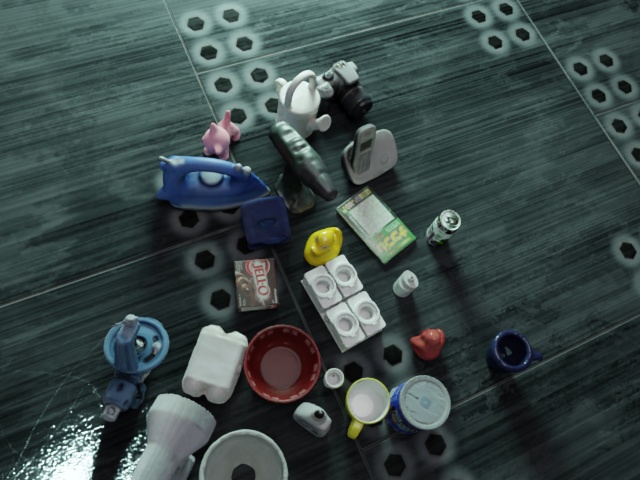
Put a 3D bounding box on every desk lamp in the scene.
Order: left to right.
[{"bbox_3d":[-0.277,0.393,1.032,0.118,0.213,0.203,24,67,1],"label":"desk lamp"}]

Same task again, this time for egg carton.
[{"bbox_3d":[-0.213,0.255,1.177,0.107,0.069,0.150,17,67,-2],"label":"egg carton"}]

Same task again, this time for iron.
[{"bbox_3d":[-0.238,-0.145,1.294,0.258,0.141,0.118,1,68,-9],"label":"iron"}]

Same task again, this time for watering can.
[{"bbox_3d":[-0.043,-0.327,1.370,0.173,0.194,0.101,27,67,2],"label":"watering can"}]

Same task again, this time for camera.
[{"bbox_3d":[0.061,-0.376,1.457,0.143,0.101,0.136,-33,77,-19],"label":"camera"}]

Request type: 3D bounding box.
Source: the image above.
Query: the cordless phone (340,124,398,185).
[{"bbox_3d":[0.127,-0.223,1.361,0.148,0.185,0.094,-32,76,-19],"label":"cordless phone"}]

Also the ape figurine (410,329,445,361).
[{"bbox_3d":[0.240,0.221,1.251,0.078,0.092,0.076,5,68,-7],"label":"ape figurine"}]

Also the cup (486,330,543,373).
[{"bbox_3d":[0.419,0.255,1.265,0.118,0.095,0.092,11,67,-5],"label":"cup"}]

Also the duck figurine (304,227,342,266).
[{"bbox_3d":[0.012,0.005,1.305,0.077,0.086,0.105,43,68,9],"label":"duck figurine"}]

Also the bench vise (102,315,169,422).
[{"bbox_3d":[-0.350,0.232,1.082,0.121,0.219,0.207,0,68,-9],"label":"bench vise"}]

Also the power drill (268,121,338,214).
[{"bbox_3d":[-0.042,-0.145,1.289,0.076,0.208,0.229,-29,75,-18],"label":"power drill"}]

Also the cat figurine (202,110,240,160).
[{"bbox_3d":[-0.236,-0.247,1.348,0.067,0.117,0.128,21,67,0],"label":"cat figurine"}]

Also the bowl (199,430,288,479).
[{"bbox_3d":[-0.148,0.455,1.104,0.167,0.074,0.167,3,68,-8],"label":"bowl"}]

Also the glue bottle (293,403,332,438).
[{"bbox_3d":[-0.009,0.347,1.116,0.078,0.173,0.037,37,68,7],"label":"glue bottle"}]

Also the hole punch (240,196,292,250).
[{"bbox_3d":[-0.121,-0.038,1.298,0.109,0.091,0.101,-13,71,-14],"label":"hole punch"}]
